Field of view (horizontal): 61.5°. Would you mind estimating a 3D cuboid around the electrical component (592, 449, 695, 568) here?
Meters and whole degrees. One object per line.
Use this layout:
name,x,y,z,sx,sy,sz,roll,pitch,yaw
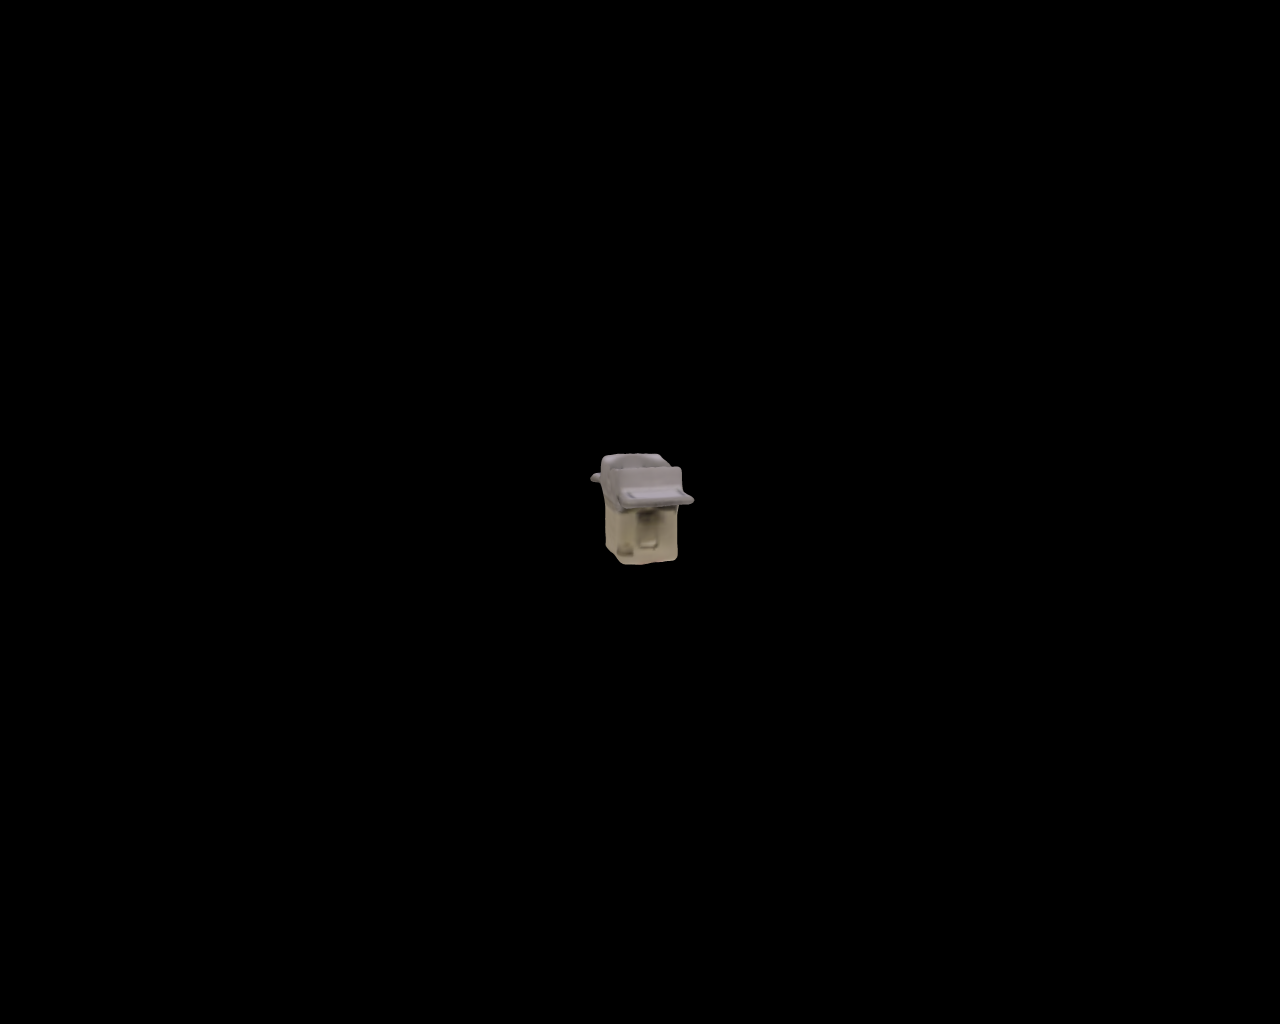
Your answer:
electrical component,0.001,-0.003,0.650,0.042,0.063,0.081,-4,15,-15
